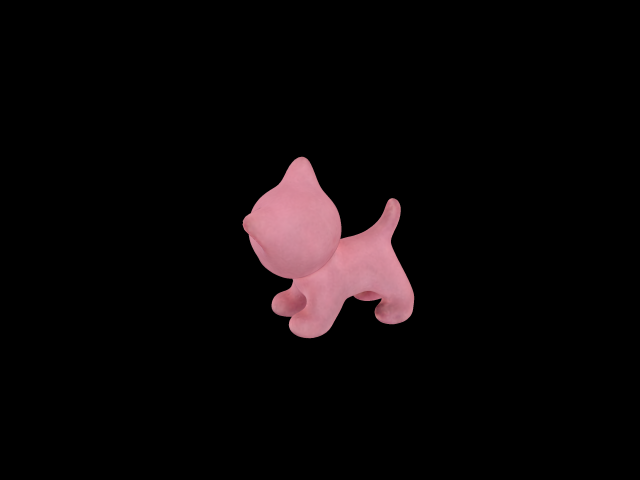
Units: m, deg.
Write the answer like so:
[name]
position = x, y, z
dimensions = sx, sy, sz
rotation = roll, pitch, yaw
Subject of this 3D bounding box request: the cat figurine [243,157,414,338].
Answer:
[cat figurine]
position = 0.004, 0.001, 0.400
dimensions = 0.128, 0.118, 0.067
rotation = -8, 20, -22
